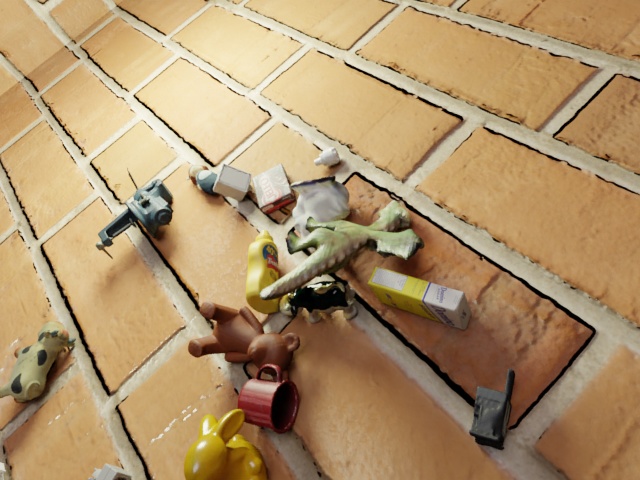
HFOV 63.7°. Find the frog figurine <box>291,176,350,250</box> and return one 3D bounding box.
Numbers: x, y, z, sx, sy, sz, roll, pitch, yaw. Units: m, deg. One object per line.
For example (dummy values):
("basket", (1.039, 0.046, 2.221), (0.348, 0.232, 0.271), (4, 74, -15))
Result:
("frog figurine", (0.004, -0.059, 1.178), (0.137, 0.159, 0.123), (-6, 180, 11))

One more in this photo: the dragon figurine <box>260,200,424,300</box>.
("dragon figurine", (0.074, 0.014, 0.987), (0.242, 0.120, 0.417), (-9, -160, 26))
